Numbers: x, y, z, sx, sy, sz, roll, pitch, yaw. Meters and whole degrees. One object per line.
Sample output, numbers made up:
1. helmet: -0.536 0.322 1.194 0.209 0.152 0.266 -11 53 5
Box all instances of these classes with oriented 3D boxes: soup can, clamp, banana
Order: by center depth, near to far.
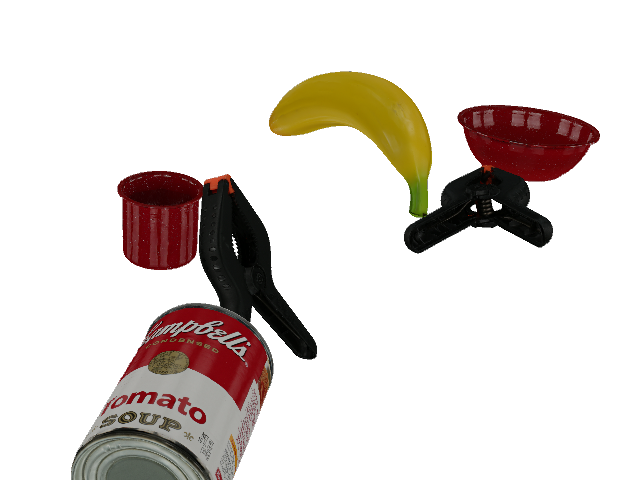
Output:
1. soup can: -0.067 0.084 0.497 0.068 0.068 0.102 0 28 13
2. banana: 0.020 -0.080 0.717 0.037 0.070 0.198 21 9 -35
3. clamp: 0.151 -0.028 0.931 0.120 0.039 0.171 6 26 20
4. clamp: -0.066 0.042 1.009 0.036 0.210 0.164 -12 -1 29

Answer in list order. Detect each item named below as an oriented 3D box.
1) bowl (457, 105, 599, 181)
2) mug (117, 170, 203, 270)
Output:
1. bowl: 0.234 -0.108 1.223 0.162 0.055 0.162 5 23 -2
2. mug: -0.180 -0.026 1.173 0.093 0.081 0.117 -10 31 -27
